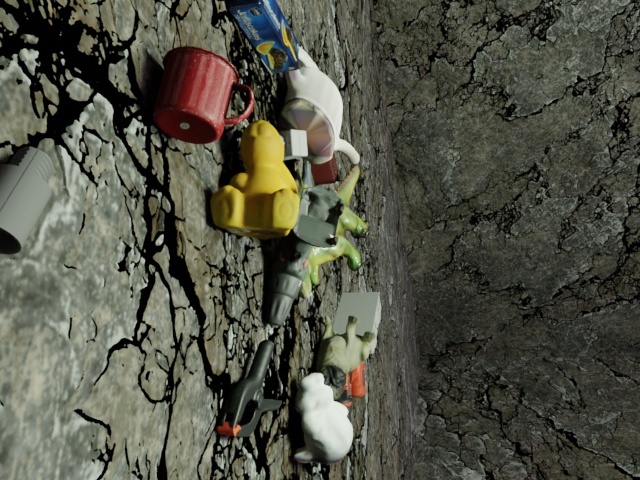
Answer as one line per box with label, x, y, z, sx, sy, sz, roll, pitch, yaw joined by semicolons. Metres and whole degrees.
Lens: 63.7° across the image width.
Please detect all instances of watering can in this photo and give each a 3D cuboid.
watering can;0.008;-0.247;1.112;0.341;0.103;0.230;57;30;-36

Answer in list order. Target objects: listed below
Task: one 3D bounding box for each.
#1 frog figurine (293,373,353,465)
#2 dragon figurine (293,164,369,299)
frog figurine;0.008;0.342;1.000;0.137;0.123;0.160;10;88;-55
dragon figurine;0.003;-0.055;1.092;0.238;0.122;0.419;52;41;-49
